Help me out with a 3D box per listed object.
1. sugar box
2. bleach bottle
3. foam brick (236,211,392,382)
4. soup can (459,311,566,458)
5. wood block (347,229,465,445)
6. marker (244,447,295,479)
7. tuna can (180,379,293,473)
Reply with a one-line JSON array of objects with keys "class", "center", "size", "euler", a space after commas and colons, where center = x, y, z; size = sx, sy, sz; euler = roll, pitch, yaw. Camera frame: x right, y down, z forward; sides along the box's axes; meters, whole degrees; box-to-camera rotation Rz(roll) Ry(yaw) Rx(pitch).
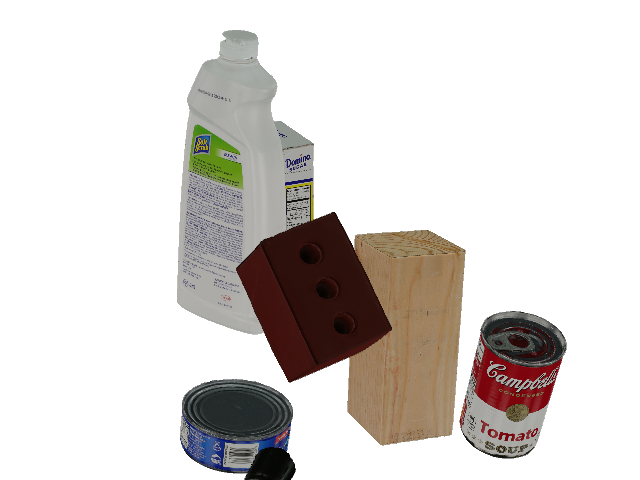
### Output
[{"class": "sugar box", "center": [-0.044, -0.040, 1.231], "size": [0.048, 0.176, 0.093], "euler": [-14, 27, -22]}, {"class": "bleach bottle", "center": [-0.069, -0.050, 0.907], "size": [0.103, 0.251, 0.068], "euler": [18, 28, 23]}, {"class": "foam brick", "center": [-0.005, 0.034, 0.615], "size": [0.052, 0.078, 0.051], "euler": [-22, -8, -27]}, {"class": "soup can", "center": [0.154, 0.118, 0.869], "size": [0.068, 0.102, 0.068], "euler": [5, 33, -4]}, {"class": "wood block", "center": [0.090, 0.101, 1.140], "size": [0.090, 0.206, 0.091], "euler": [-4, 17, -21]}, {"class": "marker", "center": [-0.036, 0.119, 0.420], "size": [0.020, 0.020, 0.121], "euler": [0, 23, 19]}, {"class": "tuna can", "center": [-0.065, 0.143, 0.823], "size": [0.086, 0.034, 0.086], "euler": [6, 22, -3]}]
